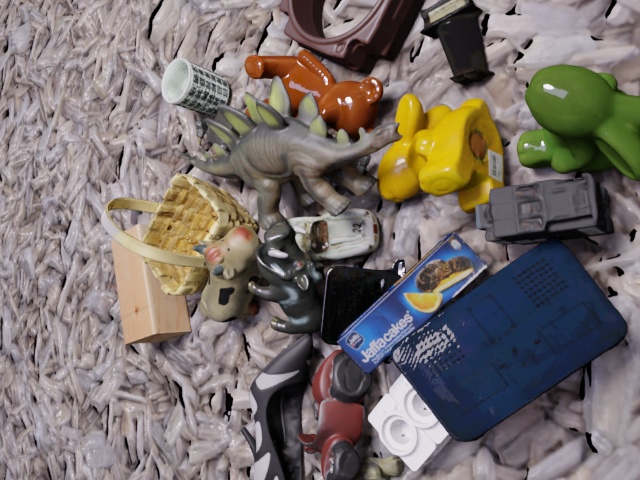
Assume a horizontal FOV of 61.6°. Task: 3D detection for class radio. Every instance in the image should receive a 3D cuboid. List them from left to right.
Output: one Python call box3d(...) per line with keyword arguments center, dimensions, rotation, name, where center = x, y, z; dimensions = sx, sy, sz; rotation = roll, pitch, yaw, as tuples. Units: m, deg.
box3d(center=(0.207, 0.115, 0.601), dimensions=(0.229, 0.073, 0.131), rotation=(-36, 66, 4), name="radio")

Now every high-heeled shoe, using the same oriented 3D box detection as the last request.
box3d(center=(-0.042, 0.274, 0.807), dimensions=(0.145, 0.086, 0.248), rotation=(43, 116, 30), name="high-heeled shoe")

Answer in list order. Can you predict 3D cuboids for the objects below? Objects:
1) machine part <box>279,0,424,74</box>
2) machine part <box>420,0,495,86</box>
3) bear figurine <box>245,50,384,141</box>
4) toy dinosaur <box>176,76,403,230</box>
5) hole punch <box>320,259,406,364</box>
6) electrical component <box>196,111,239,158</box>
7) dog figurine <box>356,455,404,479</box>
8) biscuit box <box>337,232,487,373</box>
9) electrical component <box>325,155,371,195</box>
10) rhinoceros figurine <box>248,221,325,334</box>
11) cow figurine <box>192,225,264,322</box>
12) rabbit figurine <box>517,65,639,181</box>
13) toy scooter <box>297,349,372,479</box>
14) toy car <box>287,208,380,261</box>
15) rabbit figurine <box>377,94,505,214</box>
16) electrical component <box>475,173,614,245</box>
box3d(center=(0.048, -0.369, 0.802), dimensions=(0.202, 0.087, 0.201), rotation=(36, 106, 34), name="machine part")
box3d(center=(0.185, -0.270, 0.724), dimensions=(0.084, 0.039, 0.139), rotation=(-23, 70, 23), name="machine part")
box3d(center=(-0.008, -0.205, 0.806), dimensions=(0.196, 0.132, 0.120), rotation=(38, 137, 36), name="bear figurine")
box3d(center=(-0.073, -0.123, 0.793), dimensions=(0.472, 0.105, 0.198), rotation=(-8, 115, 47), name="toy dinosaur")
box3d(center=(0.064, 0.093, 0.756), dimensions=(0.116, 0.092, 0.142), rotation=(7, 86, 7), name="hole punch")
box3d(center=(-0.179, -0.192, 0.972), dimensions=(0.102, 0.045, 0.078), rotation=(42, 111, 31), name="electrical component")
box3d(center=(0.050, 0.350, 0.665), dimensions=(0.172, 0.190, 0.121), rotation=(-3, 83, 37), name="dog figurine")
box3d(center=(0.113, 0.079, 0.679), dimensions=(0.202, 0.063, 0.059), rotation=(-44, 85, 3), name="biscuit box")
box3d(center=(0.041, -0.099, 0.808), dimensions=(0.063, 0.021, 0.094), rotation=(38, 129, 21), name="electrical component")
box3d(center=(-0.042, 0.061, 0.778), dimensions=(0.112, 0.073, 0.190), rotation=(6, 128, 37), name="rhinoceros figurine")
box3d(center=(-0.141, 0.054, 0.840), dimensions=(0.086, 0.127, 0.194), rotation=(48, 133, 25), name="cow figurine")
box3d(center=(0.275, -0.120, 0.561), dimensions=(0.159, 0.170, 0.121), rotation=(35, 106, 33), name="rabbit figurine")
box3d(center=(0.014, 0.250, 0.765), dimensions=(0.135, 0.075, 0.184), rotation=(139, 142, -58), name="toy scooter")
box3d(center=(-0.002, -0.002, 0.819), dimensions=(0.202, 0.056, 0.073), rotation=(-8, 81, 35), name="toy car")
box3d(center=(0.137, -0.109, 0.699), dimensions=(0.173, 0.122, 0.162), rotation=(-20, 70, 52), name="rabbit figurine")
box3d(center=(0.249, -0.029, 0.606), dimensions=(0.134, 0.115, 0.058), rotation=(-8, 79, 33), name="electrical component")
